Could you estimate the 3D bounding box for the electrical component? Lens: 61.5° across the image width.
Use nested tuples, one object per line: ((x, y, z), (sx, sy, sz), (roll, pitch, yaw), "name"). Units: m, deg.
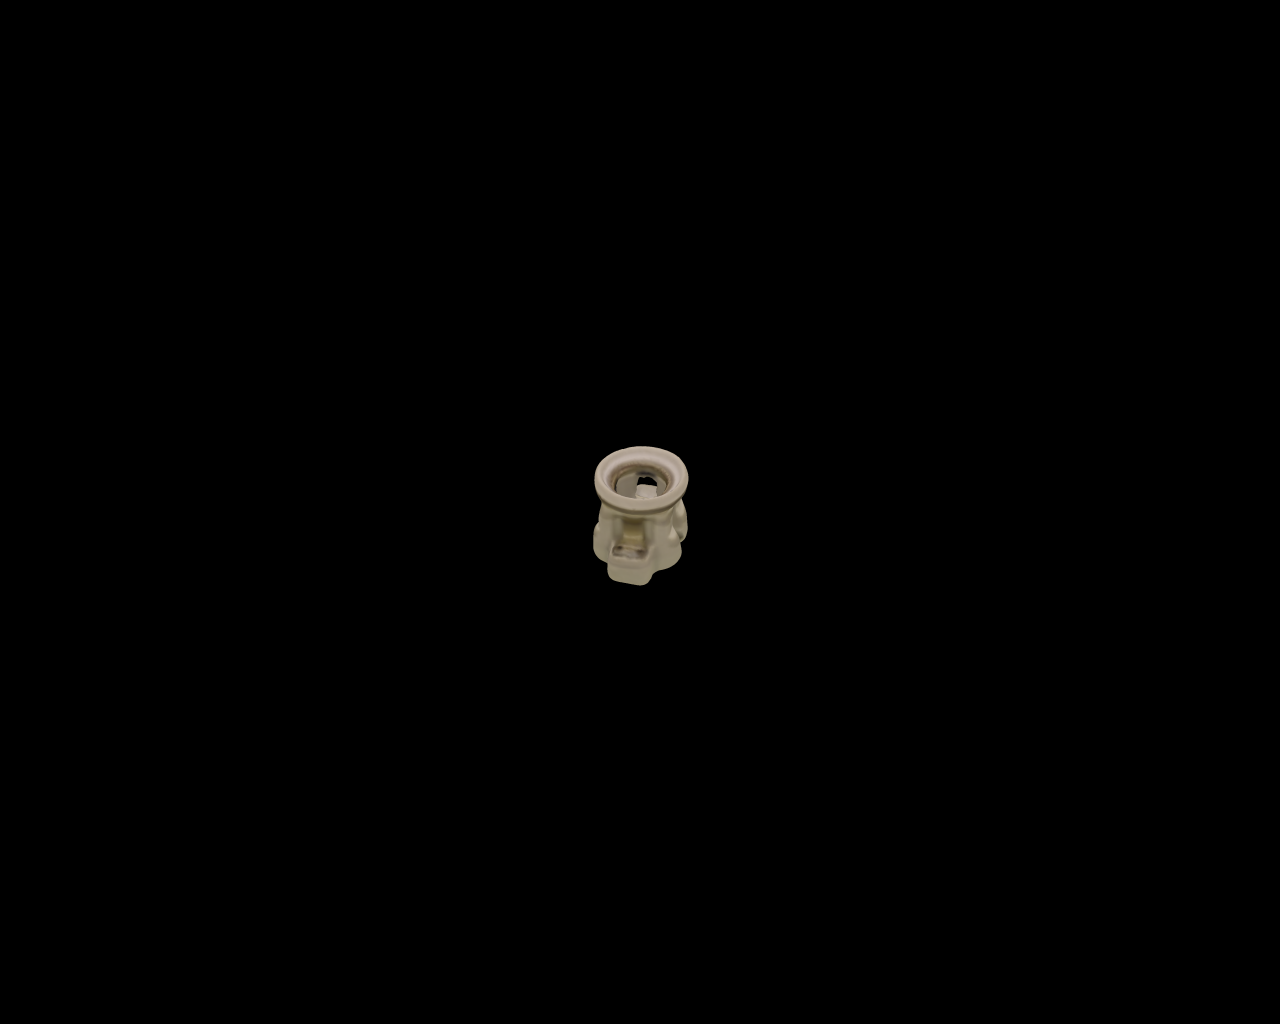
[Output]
((0.001, -0.003, 0.650), (0.058, 0.056, 0.078), (8, 40, 10), "electrical component")
